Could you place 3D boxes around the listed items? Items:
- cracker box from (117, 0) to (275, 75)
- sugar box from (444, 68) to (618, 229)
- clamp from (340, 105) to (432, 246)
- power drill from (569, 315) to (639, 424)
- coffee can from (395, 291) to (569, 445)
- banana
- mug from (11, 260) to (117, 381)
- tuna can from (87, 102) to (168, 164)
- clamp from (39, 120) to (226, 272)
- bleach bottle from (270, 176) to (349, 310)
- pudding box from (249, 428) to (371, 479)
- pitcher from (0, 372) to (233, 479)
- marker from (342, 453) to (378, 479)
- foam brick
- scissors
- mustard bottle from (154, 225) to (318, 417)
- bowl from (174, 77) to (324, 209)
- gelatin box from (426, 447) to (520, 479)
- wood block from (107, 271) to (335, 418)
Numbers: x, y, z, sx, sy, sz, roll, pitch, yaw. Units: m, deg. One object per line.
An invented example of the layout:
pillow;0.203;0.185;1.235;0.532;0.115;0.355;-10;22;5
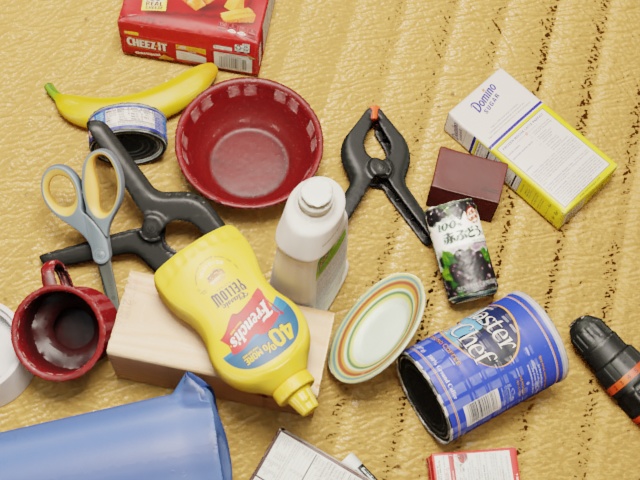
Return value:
cracker box;-0.132;-0.311;1.254;0.164;0.072;0.213;10;65;1
sugar box;0.235;-0.105;1.202;0.093;0.048;0.176;-40;71;-18
clamp;0.054;-0.068;1.175;0.120;0.039;0.171;-3;64;-22
power drill;0.377;0.112;1.111;0.187;0.057;0.184;-37;77;-14
coffee can;0.160;0.126;1.065;0.140;0.103;0.103;-26;71;-14
banana;-0.210;-0.159;1.201;0.197;0.037;0.069;-7;78;-6
mug;-0.250;0.077;1.057;0.093;0.081;0.117;-18;89;5
tuna can;-0.208;-0.114;1.157;0.086;0.086;0.034;-5;68;-6
clamp;-0.183;-0.008;1.122;0.210;0.036;0.165;28;102;-5
bleach bottle;-0.007;0.001;1.028;0.068;0.251;0.102;26;67;7
pudding box;-0.013;0.247;1.029;0.113;0.039;0.090;30;81;7
pitcher;-0.202;0.230;0.994;0.242;0.145;0.149;-9;55;-4
marker;0.067;0.259;1.048;0.020;0.020;0.121;-41;74;-18
foam brick;0.161;-0.061;1.174;0.078;0.051;0.053;16;68;4
scissors;-0.242;0.005;1.097;0.096;0.016;0.202;6;98;8
mustard bottle;-0.065;0.084;0.995;0.096;0.058;0.192;-33;74;-17
bowl;-0.078;-0.097;1.173;0.162;0.055;0.162;1;66;-3
gelatin box;0.153;0.246;1.053;0.089;0.030;0.073;-4;68;-5
wood block;-0.097;0.105;1.066;0.206;0.091;0.090;12;67;1
